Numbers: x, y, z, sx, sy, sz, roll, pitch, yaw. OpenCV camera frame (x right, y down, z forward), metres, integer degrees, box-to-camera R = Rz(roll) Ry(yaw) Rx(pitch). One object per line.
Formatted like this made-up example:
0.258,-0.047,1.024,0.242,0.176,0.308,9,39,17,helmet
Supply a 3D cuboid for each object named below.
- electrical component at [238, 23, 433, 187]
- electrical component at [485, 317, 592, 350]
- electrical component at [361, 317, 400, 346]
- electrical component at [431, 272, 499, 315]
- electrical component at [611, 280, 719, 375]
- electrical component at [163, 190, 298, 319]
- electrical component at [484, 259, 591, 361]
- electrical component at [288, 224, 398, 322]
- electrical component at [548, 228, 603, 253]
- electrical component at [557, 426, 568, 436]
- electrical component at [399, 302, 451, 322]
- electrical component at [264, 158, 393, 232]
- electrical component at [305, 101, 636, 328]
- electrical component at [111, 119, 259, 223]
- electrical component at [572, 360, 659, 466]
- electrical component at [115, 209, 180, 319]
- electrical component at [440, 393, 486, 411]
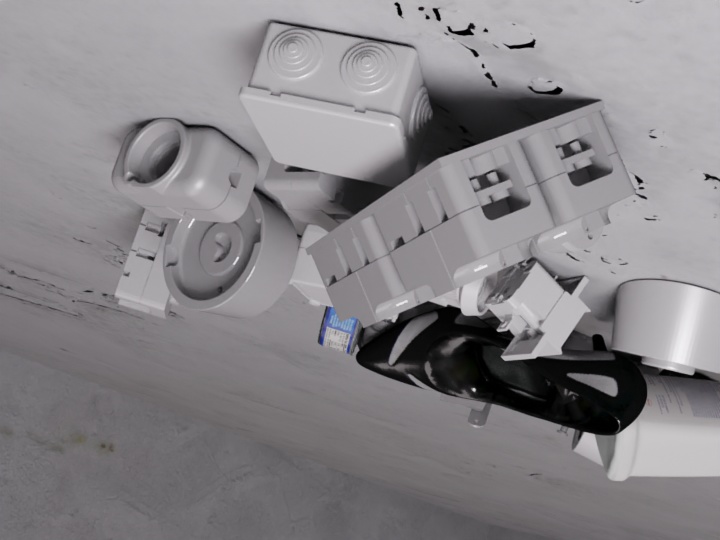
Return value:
-0.010,-0.090,0.595,0.100,0.048,0.099,13,165,13,electrical component
0.165,0.080,1.023,0.100,0.048,0.100,21,164,-19,electrical component
0.022,0.052,0.984,0.035,0.061,0.035,10,-155,-5,electrical component
0.078,0.009,0.865,0.055,0.048,0.066,18,167,26,electrical component
0.243,0.045,0.828,0.099,0.064,0.099,13,179,0,electrical component
-0.099,-0.012,0.868,0.108,0.108,0.060,5,167,38,electrical component
0.135,0.029,0.832,0.064,0.081,0.042,46,156,-15,electrical component
0.000,0.000,0.884,0.096,0.061,0.061,11,164,20,electrical component
0.118,-0.032,0.675,0.045,0.045,0.055,27,162,-34,electrical component
0.222,0.132,1.100,0.040,0.078,0.040,24,178,1,electrical component
0.072,0.063,0.997,0.047,0.065,0.077,-15,-170,-42,electrical component
-0.016,-0.058,0.714,0.056,0.050,0.089,4,160,39,electrical component
0.057,-0.023,0.614,0.105,0.060,0.186,-22,177,-26,electrical component
-0.130,-0.072,0.780,0.095,0.053,0.059,6,162,35,electrical component
0.237,0.133,1.028,0.060,0.108,0.108,21,166,7,electrical component
-0.187,-0.005,1.012,0.056,0.089,0.050,17,165,-3,electrical component
0.120,0.116,1.181,0.050,0.055,0.089,15,165,6,electrical component
